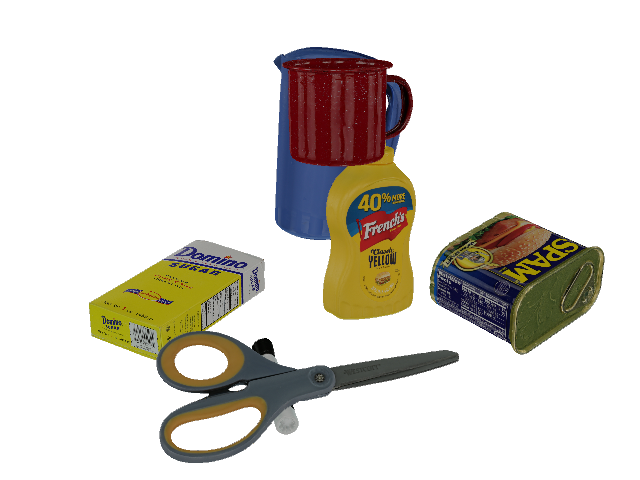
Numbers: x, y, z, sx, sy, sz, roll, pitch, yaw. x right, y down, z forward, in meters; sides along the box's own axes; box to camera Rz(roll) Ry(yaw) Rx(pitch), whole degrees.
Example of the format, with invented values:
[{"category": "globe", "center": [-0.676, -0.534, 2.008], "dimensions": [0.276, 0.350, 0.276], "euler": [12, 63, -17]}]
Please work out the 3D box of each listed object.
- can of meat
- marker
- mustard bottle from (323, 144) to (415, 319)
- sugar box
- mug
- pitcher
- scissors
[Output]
[{"category": "can of meat", "center": [0.143, 0.027, 0.784], "dimensions": [0.101, 0.057, 0.084], "euler": [-27, 39, -34]}, {"category": "marker", "center": [-0.040, 0.120, 0.901], "dimensions": [0.020, 0.020, 0.121], "euler": [0, 27, -14]}, {"category": "mustard bottle", "center": [0.052, -0.020, 1.083], "dimensions": [0.096, 0.192, 0.058], "euler": [-7, 17, -27]}, {"category": "sugar box", "center": [-0.143, 0.056, 1.096], "dimensions": [0.093, 0.048, 0.175], "euler": [16, 32, 27]}, {"category": "mug", "center": [0.025, -0.110, 0.906], "dimensions": [0.117, 0.081, 0.093], "euler": [-7, 17, -25]}, {"category": "pitcher", "center": [0.012, -0.126, 1.411], "dimensions": [0.144, 0.243, 0.149], "euler": [-2, 23, -19]}, {"category": "scissors", "center": [-0.017, 0.078, 0.690], "dimensions": [0.201, 0.096, 0.016], "euler": [-22, -28, -22]}]
